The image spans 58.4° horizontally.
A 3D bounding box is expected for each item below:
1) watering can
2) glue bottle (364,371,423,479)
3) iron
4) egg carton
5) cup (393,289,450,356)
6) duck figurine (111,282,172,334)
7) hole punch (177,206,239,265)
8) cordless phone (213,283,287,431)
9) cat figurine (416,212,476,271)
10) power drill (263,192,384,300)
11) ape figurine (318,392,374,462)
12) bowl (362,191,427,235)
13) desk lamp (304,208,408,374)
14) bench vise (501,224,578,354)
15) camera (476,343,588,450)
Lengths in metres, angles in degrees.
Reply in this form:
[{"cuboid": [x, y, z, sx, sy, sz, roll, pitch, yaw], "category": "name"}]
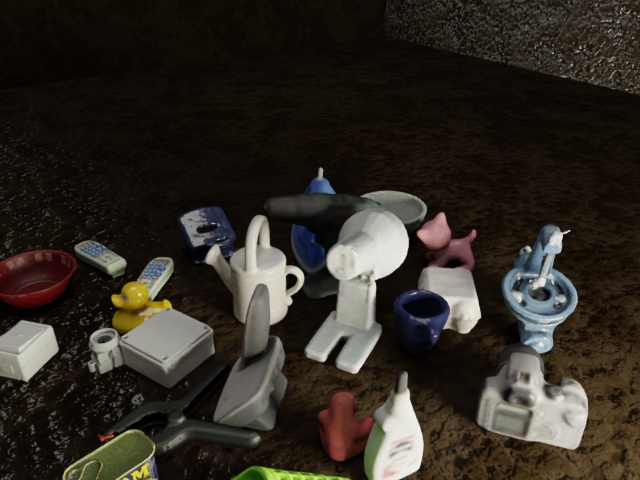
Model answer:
[{"cuboid": [-0.117, 0.048, 1.015, 0.173, 0.194, 0.100, -4, 30, -7], "category": "watering can"}, {"cuboid": [0.096, 0.232, 0.718, 0.078, 0.173, 0.037, -15, 33, -24], "category": "glue bottle"}, {"cuboid": [-0.006, -0.048, 1.238, 0.118, 0.141, 0.258, 2, 30, 3], "category": "iron"}, {"cuboid": [0.232, 0.104, 1.046, 0.107, 0.069, 0.150, 3, 30, 4], "category": "egg carton"}, {"cuboid": [0.168, 0.150, 0.940, 0.092, 0.095, 0.117, -4, 30, -8], "category": "cup"}, {"cuboid": [-0.317, 0.113, 1.009, 0.105, 0.086, 0.077, -6, 30, -11], "category": "duck figurine"}, {"cuboid": [-0.238, -0.012, 1.224, 0.109, 0.091, 0.100, -17, 34, -28], "category": "hole punch"}, {"cuboid": [-0.101, 0.166, 0.819, 0.094, 0.185, 0.147, 3, 30, 4], "category": "cordless phone"}, {"cuboid": [0.259, 0.001, 1.178, 0.127, 0.118, 0.067, 2, 30, 3], "category": "cat figurine"}, {"cuboid": [0.010, 0.004, 1.079, 0.230, 0.208, 0.075, -10, 31, -17], "category": "power drill"}, {"cuboid": [0.032, 0.245, 0.776, 0.077, 0.092, 0.076, 17, 34, 27], "category": "ape figurine"}, {"cuboid": [0.156, -0.046, 1.303, 0.167, 0.075, 0.167, 0, 30, 0], "category": "bowl"}, {"cuboid": [0.063, 0.072, 0.955, 0.117, 0.214, 0.204, 13, 32, 21], "category": "desk lamp"}, {"cuboid": [0.361, 0.054, 0.983, 0.121, 0.220, 0.207, -4, 30, -7], "category": "bench vise"}, {"cuboid": [0.308, 0.209, 0.832, 0.143, 0.101, 0.137, 10, 31, 16], "category": "camera"}]
